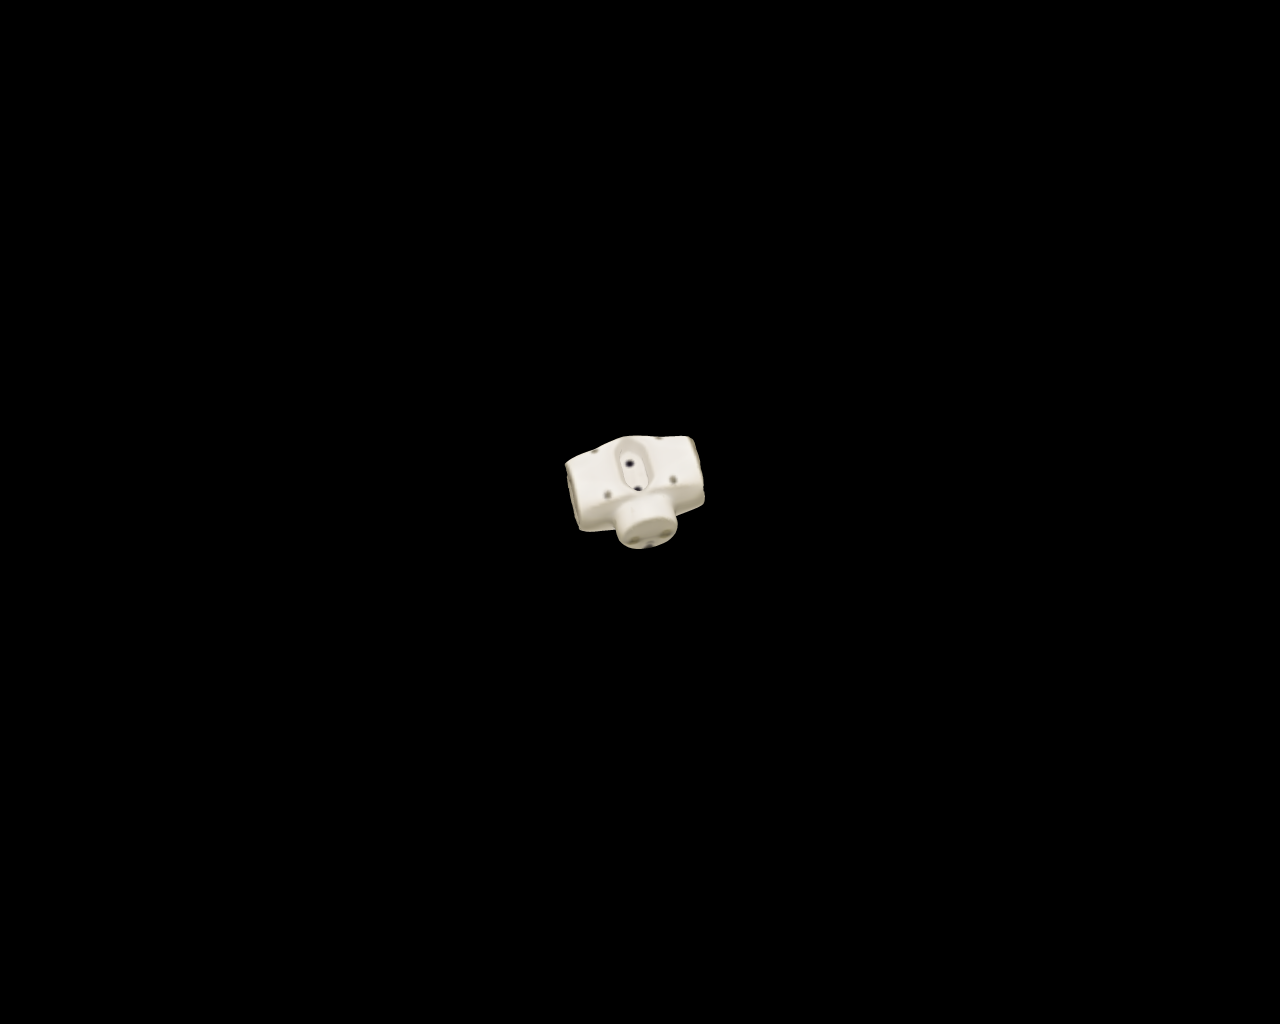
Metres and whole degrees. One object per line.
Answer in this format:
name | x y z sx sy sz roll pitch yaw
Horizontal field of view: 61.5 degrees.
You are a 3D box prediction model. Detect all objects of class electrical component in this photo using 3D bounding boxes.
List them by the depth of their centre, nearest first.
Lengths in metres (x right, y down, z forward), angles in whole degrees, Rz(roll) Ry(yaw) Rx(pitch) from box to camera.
electrical component | 0.001 -0.003 0.650 0.077 0.079 0.043 -11 -30 -6
